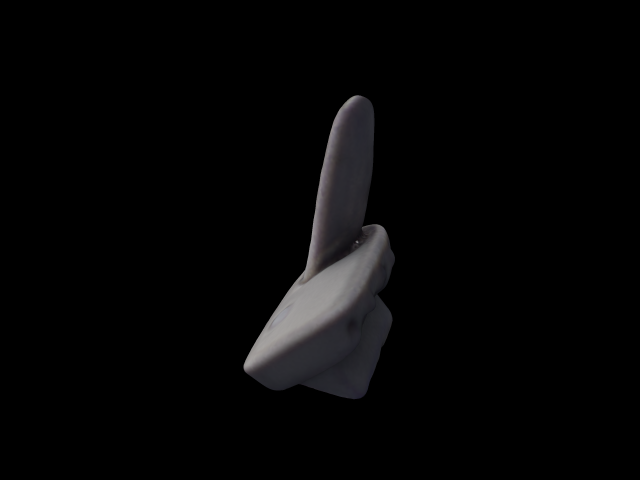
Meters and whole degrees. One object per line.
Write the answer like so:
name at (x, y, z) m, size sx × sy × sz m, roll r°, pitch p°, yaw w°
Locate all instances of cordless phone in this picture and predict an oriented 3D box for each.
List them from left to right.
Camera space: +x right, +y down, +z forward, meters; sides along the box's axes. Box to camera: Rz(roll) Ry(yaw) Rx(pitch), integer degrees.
cordless phone at (0.004, 0.001, 0.400) m, size 0.094 × 0.185 × 0.148 m, roll 6°, pitch 28°, yaw 12°
